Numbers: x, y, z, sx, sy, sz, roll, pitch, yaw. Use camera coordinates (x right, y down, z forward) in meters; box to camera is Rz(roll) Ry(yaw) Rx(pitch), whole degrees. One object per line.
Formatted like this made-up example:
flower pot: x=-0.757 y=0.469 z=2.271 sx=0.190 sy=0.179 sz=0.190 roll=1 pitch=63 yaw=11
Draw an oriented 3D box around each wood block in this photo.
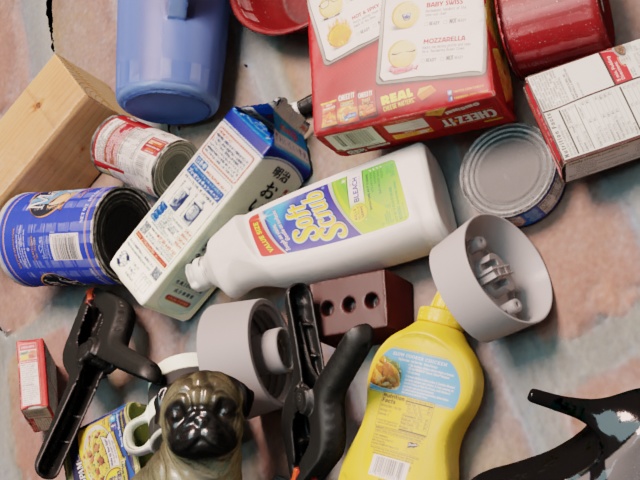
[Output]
wood block: x=-0.313 y=-0.091 z=1.194 sx=0.206 sy=0.090 sz=0.091 roll=-48 pitch=54 yaw=9

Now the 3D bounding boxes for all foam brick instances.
foam brick: x=0.037 y=0.063 z=0.937 sx=0.078 sy=0.051 sz=0.053 roll=-13 pitch=66 yaw=28

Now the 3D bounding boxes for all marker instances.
marker: x=-0.046 y=-0.121 z=1.077 sx=0.121 sy=0.020 sz=0.020 roll=-21 pitch=63 yaw=25

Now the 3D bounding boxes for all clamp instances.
clamp: x=0.003 y=0.128 z=0.883 sx=0.120 sy=0.039 sz=0.171 roll=-163 pitch=72 yaw=-64
clamp: x=-0.209 y=0.113 z=1.038 sx=0.165 sy=0.036 sz=0.210 roll=-37 pitch=34 yaw=23

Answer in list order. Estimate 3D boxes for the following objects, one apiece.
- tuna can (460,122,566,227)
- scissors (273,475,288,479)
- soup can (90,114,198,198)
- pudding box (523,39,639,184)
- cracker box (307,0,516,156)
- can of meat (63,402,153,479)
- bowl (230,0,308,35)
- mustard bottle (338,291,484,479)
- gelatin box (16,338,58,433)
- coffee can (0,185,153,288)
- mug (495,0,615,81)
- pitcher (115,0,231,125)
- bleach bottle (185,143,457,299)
tuna can: x=0.165 y=-0.055 z=0.909 sx=0.086 sy=0.033 sz=0.086 roll=-12 pitch=67 yaw=29
scissors: x=0.030 y=0.266 z=0.890 sx=0.202 sy=0.016 sz=0.096 roll=7 pitch=77 yaw=34
soup can: x=-0.183 y=-0.086 z=1.122 sx=0.102 sy=0.068 sz=0.068 roll=24 pitch=86 yaw=36
pudding box: x=0.233 y=-0.106 z=0.862 sx=0.113 sy=0.039 sz=0.090 roll=-19 pitch=63 yaw=6
cracker box: x=0.076 y=-0.193 z=0.938 sx=0.164 sy=0.072 sz=0.213 roll=-11 pitch=70 yaw=24
can of meat: x=-0.195 y=0.216 z=1.027 sx=0.084 sy=0.057 sz=0.102 roll=-29 pitch=59 yaw=19
bowl: x=-0.014 y=-0.271 z=1.088 sx=0.162 sy=0.055 sz=0.162 roll=-12 pitch=67 yaw=29
mustard bottle: x=0.083 y=0.132 z=0.878 sx=0.096 sy=0.058 sz=0.191 roll=10 pitch=79 yaw=33
gelatin box: x=-0.289 y=0.150 z=1.093 sx=0.030 sy=0.089 sz=0.073 roll=-7 pitch=66 yaw=-8
coffee can: x=-0.253 y=-0.003 z=1.114 sx=0.141 sy=0.102 sz=0.103 roll=-3 pitch=72 yaw=32
mug: x=0.203 y=-0.196 z=0.912 sx=0.082 sy=0.093 sz=0.117 roll=-11 pitch=31 yaw=24
pitcher: x=-0.152 y=-0.254 z=1.120 sx=0.145 sy=0.149 sz=0.243 roll=-8 pitch=72 yaw=30
bleach bottle: x=-0.006 y=0.001 z=0.960 sx=0.251 sy=0.068 sz=0.102 roll=-20 pitch=57 yaw=18
